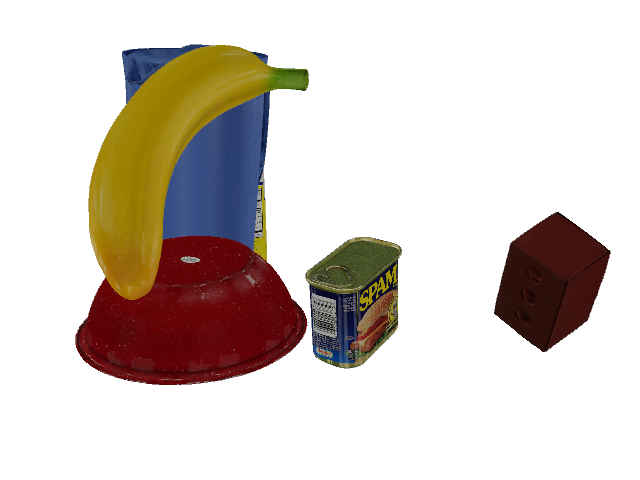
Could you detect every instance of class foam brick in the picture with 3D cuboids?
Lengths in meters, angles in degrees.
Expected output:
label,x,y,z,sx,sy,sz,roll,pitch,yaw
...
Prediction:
label,x,y,z,sx,sy,sz,roll,pitch,yaw
foam brick,0.168,0.031,0.779,0.051,0.078,0.053,-28,52,-29

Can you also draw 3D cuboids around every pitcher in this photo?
label,x,y,z,sx,sy,sz,roll,pitch,yaw
pitcher,-0.112,-0.063,1.013,0.149,0.243,0.145,-2,15,-13

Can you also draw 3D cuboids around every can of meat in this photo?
label,x,y,z,sx,sy,sz,roll,pitch,yaw
can of meat,0.032,0.056,0.975,0.058,0.084,0.101,14,30,29

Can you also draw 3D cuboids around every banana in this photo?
label,x,y,z,sx,sy,sz,roll,pitch,yaw
banana,-0.073,-0.050,0.539,0.070,0.037,0.197,17,46,15

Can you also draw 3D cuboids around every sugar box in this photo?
label,x,y,z,sx,sy,sz,roll,pitch,yaw
sugar box,-0.098,-0.042,1.324,0.048,0.176,0.093,-10,25,-14

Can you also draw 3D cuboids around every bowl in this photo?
label,x,y,z,sx,sy,sz,roll,pitch,yaw
bowl,-0.090,0.038,0.738,0.162,0.055,0.162,-1,21,0
